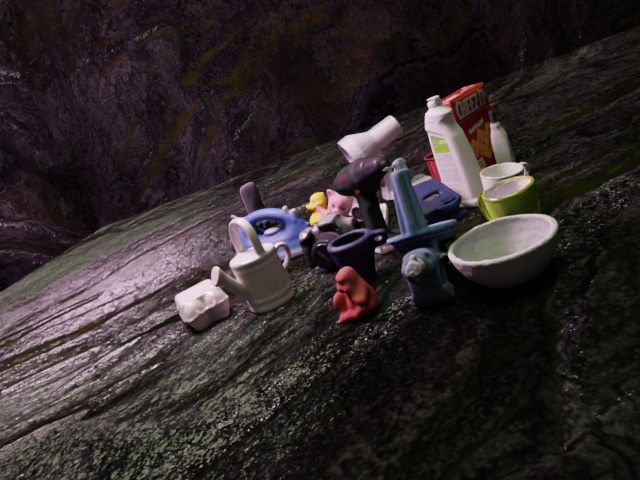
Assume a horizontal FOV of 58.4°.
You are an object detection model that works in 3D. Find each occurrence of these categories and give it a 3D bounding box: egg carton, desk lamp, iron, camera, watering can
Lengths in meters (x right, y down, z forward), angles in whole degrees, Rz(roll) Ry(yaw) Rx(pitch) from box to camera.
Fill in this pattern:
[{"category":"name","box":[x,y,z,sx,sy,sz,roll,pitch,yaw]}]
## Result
[{"category":"egg carton","box":[-0.259,0.142,1.259,0.107,0.069,0.150,-28,17,-18]},{"category":"desk lamp","box":[0.174,-0.218,1.573,0.203,0.214,0.117,-24,16,-4]},{"category":"iron","box":[-0.112,-0.024,1.466,0.257,0.141,0.119,-14,18,30]},{"category":"camera","box":[0.012,0.005,1.276,0.142,0.101,0.137,-15,18,25]},{"category":"watering can","box":[-0.137,0.048,1.166,0.100,0.194,0.173,-11,20,37]}]

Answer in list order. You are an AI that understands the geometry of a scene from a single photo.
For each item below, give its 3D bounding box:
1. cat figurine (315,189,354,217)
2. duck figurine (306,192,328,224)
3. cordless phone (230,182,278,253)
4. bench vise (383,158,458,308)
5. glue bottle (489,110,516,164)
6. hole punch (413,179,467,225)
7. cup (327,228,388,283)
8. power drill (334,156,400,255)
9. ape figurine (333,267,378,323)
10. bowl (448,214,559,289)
[{"category":"cat figurine","box":[0.040,-0.080,1.482,0.127,0.118,0.067,-7,22,43]},{"category":"duck figurine","box":[0.009,-0.096,1.635,0.104,0.086,0.077,-24,16,-4]},{"category":"cordless phone","box":[-0.206,-0.059,1.629,0.148,0.185,0.093,-33,19,-31]},{"category":"bench vise","box":[0.165,-0.018,0.919,0.121,0.220,0.207,-22,16,4]},{"category":"glue bottle","box":[0.412,-0.212,1.299,0.037,0.173,0.078,-15,18,27]},{"category":"hole punch","box":[0.247,-0.079,1.242,0.109,0.091,0.101,-28,17,-17]},{"category":"cup","box":[0.084,0.033,1.096,0.117,0.095,0.091,-20,16,11]},{"category":"power drill","box":[0.113,-0.079,1.211,0.076,0.209,0.229,-29,17,-19]},{"category":"ape figurine","box":[0.054,0.088,0.962,0.076,0.092,0.077,-27,16,-14]},{"category":"bowl","box":[0.286,0.027,0.874,0.167,0.075,0.167,-21,16,7]}]
